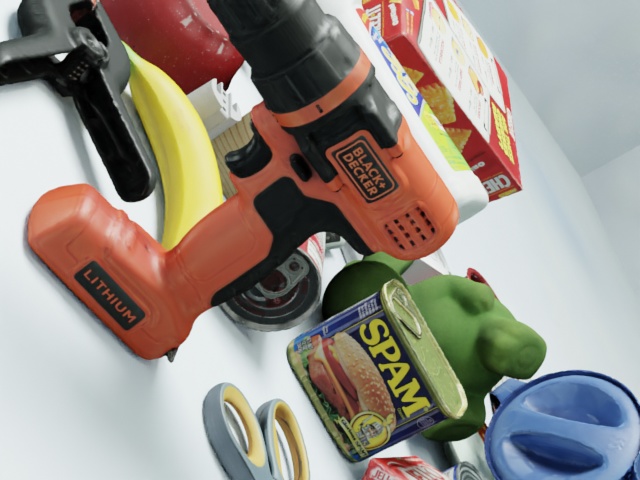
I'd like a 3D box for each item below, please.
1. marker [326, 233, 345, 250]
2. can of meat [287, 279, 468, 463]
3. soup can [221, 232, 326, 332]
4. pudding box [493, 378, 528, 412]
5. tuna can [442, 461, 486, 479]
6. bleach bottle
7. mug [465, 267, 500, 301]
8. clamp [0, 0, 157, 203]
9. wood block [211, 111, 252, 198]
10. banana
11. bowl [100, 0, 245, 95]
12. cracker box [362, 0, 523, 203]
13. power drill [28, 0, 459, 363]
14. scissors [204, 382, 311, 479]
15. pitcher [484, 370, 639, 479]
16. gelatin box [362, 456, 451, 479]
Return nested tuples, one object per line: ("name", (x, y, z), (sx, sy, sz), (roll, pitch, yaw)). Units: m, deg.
("marker", (-0.006, 0.001, 0.859), (0.020, 0.020, 0.121), (62, 18, 7))
("can of meat", (0.038, 0.091, 0.731), (0.102, 0.084, 0.057), (61, 19, 2))
("soup can", (-0.030, 0.005, 0.709), (0.068, 0.069, 0.102), (52, 19, -22))
("pudding box", (0.218, 0.188, 1.135), (0.090, 0.039, 0.113), (51, 18, -24))
("tuna can", (0.115, 0.217, 0.823), (0.086, 0.034, 0.086), (50, 20, -27))
("bleach bottle", (0.030, -0.119, 0.779), (0.251, 0.068, 0.102), (61, 18, 9))
("mug", (0.128, 0.083, 0.987), (0.093, 0.082, 0.117), (59, 18, 0))
("clamp", (-0.137, -0.095, 0.626), (0.120, 0.039, 0.171), (51, 20, -27))
("wood block", (-0.011, -0.079, 0.857), (0.090, 0.091, 0.206), (57, 18, -7))
("banana", (-0.093, -0.042, 0.676), (0.069, 0.037, 0.198), (12, 46, -42))
("bowl", (-0.094, -0.178, 0.770), (0.161, 0.055, 0.162), (28, 54, -48))
("cracker box", (0.102, -0.152, 0.975), (0.213, 0.072, 0.164), (46, 33, -38))
("power drill", (-0.049, -0.032, 0.525), (0.184, 0.188, 0.057), (52, 21, -26))
("scissors", (-0.029, 0.154, 0.567), (0.096, 0.016, 0.202), (46, 22, -31))
("pitcher", (0.237, 0.233, 0.945), (0.242, 0.145, 0.149), (62, 31, -36))
("gelatin box", (0.074, 0.177, 0.725), (0.073, 0.030, 0.089), (29, 3, 27))
